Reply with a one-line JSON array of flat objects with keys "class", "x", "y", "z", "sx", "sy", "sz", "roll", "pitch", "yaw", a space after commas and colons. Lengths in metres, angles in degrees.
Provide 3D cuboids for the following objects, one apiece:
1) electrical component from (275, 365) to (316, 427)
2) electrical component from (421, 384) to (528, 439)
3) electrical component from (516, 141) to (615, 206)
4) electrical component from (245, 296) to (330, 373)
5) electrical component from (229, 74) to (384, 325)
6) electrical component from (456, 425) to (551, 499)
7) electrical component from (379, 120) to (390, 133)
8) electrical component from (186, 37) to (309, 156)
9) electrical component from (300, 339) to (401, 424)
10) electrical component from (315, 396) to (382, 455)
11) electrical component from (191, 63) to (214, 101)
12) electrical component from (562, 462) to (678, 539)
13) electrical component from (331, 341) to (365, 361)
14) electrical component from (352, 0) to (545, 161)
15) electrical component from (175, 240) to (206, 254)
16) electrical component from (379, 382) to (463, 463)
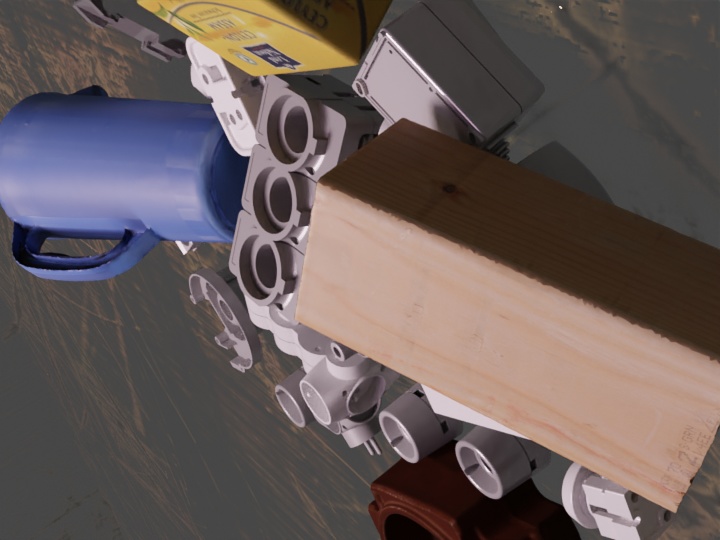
[{"class": "electrical component", "x": -0.052, "y": 0.125, "z": 1.081, "sx": 0.055, "sy": 0.047, "sz": 0.055, "roll": 44, "pitch": 153, "yaw": 29}, {"class": "electrical component", "x": 0.092, "y": 0.048, "z": 0.682, "sx": 0.150, "sy": 0.062, "sz": 0.089, "roll": 4, "pitch": 123, "yaw": 62}, {"class": "electrical component", "x": 0.104, "y": -0.021, "z": 0.597, "sx": 0.077, "sy": 0.043, "sz": 0.079, "roll": 56, "pitch": 157, "yaw": 4}, {"class": "electrical component", "x": -0.056, "y": 0.035, "z": 0.970, "sx": 0.138, "sy": 0.052, "sz": 0.073, "roll": 39, "pitch": 150, "yaw": 37}, {"class": "electrical component", "x": -0.035, "y": -0.049, "z": 0.737, "sx": 0.089, "sy": 0.062, "sz": 0.150, "roll": 36, "pitch": 121, "yaw": 41}, {"class": "electrical component", "x": 0.103, "y": 0.133, "z": 0.784, "sx": 0.055, "sy": 0.047, "sz": 0.055, "roll": 44, "pitch": 153, "yaw": 29}, {"class": "electrical component", "x": 0.053, "y": -0.066, "z": 0.643, "sx": 0.081, "sy": 0.043, "sz": 0.043, "roll": 41, "pitch": 152, "yaw": 34}, {"class": "electrical component", "x": -0.076, "y": -0.139, "z": 0.787, "sx": 0.054, "sy": 0.059, "sz": 0.095, "roll": 8, "pitch": 126, "yaw": 61}, {"class": "electrical component", "x": -0.009, "y": 0.080, "z": 0.902, "sx": 0.044, "sy": 0.077, "sz": 0.079, "roll": 41, "pitch": 151, "yaw": 36}, {"class": "electrical component", "x": -0.005, "y": 0.140, "z": 1.009, "sx": 0.079, "sy": 0.044, "sz": 0.077, "roll": 58, "pitch": 157, "yaw": -2}, {"class": "electrical component", "x": -0.106, "y": -0.160, "z": 0.840, "sx": 0.043, "sy": 0.043, "sz": 0.062, "roll": 59, "pitch": 155, "yaw": -1}, {"class": "electrical component", "x": 0.163, "y": 0.144, "z": 0.684, "sx": 0.055, "sy": 0.048, "sz": 0.066, "roll": 4, "pitch": 123, "yaw": 53}, {"class": "electrical component", "x": 0.006, "y": 0.049, "z": 0.853, "sx": 0.048, "sy": 0.062, "sz": 0.048, "roll": 44, "pitch": 153, "yaw": 29}, {"class": "electrical component", "x": 0.054, "y": -0.097, "z": 0.588, "sx": 0.096, "sy": 0.061, "sz": 0.061, "roll": 48, "pitch": 156, "yaw": 4}, {"class": "electrical component", "x": -0.172, "y": -0.086, "z": 1.037, "sx": 0.121, "sy": 0.063, "sz": 0.079, "roll": 57, "pitch": 157, "yaw": 1}, {"class": "electrical component", "x": 0.049, "y": 0.124, "z": 0.881, "sx": 0.055, "sy": 0.047, "sz": 0.055, "roll": 44, "pitch": 153, "yaw": 29}]
